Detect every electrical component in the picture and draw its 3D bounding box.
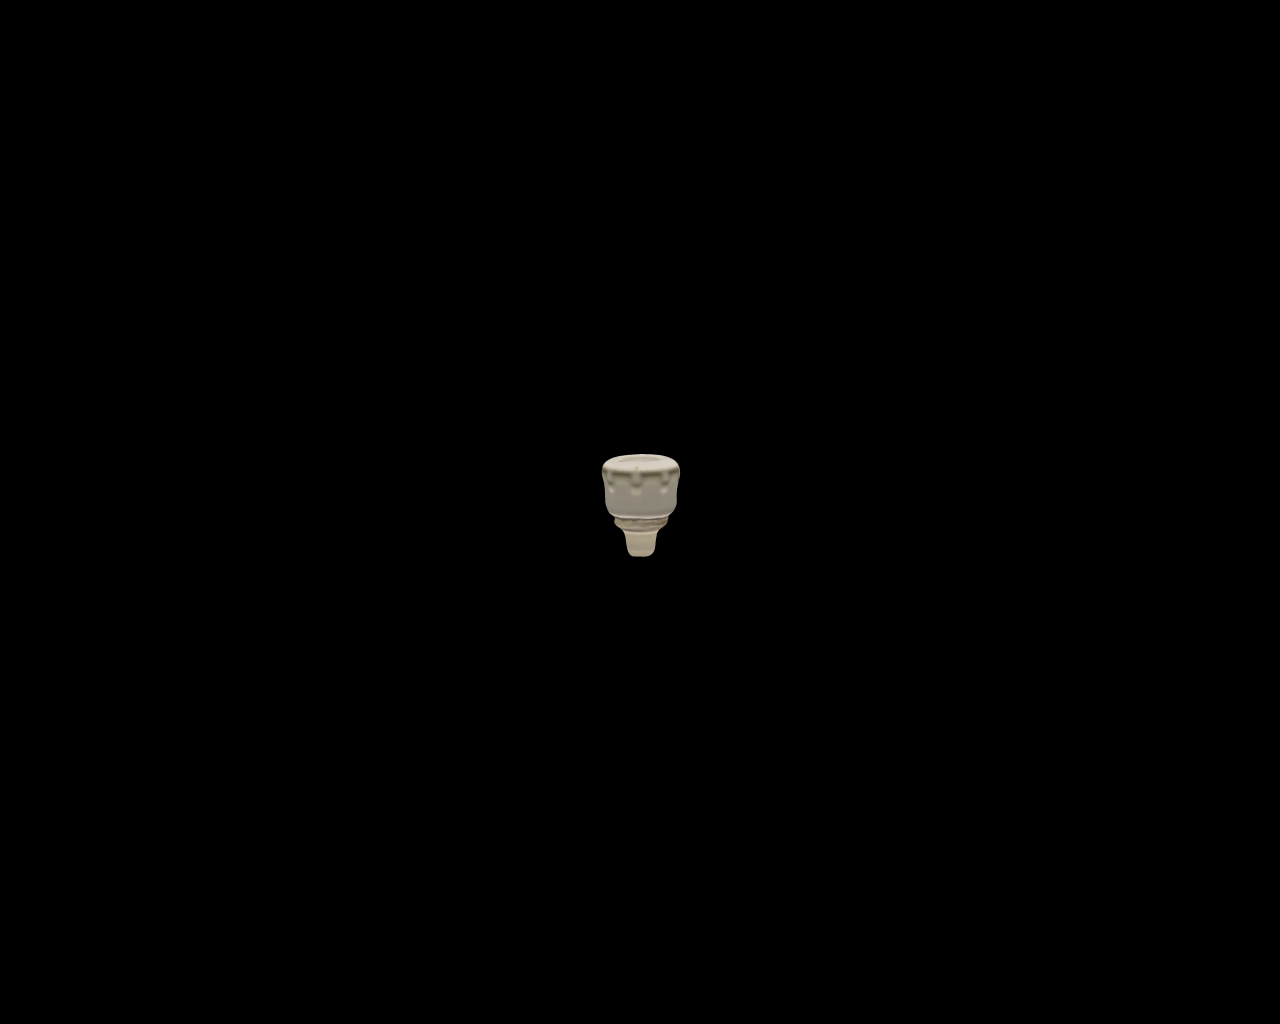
[{"bbox_3d":[0.001,-0.003,0.650,0.048,0.062,0.048,0,12,0],"label":"electrical component"}]
